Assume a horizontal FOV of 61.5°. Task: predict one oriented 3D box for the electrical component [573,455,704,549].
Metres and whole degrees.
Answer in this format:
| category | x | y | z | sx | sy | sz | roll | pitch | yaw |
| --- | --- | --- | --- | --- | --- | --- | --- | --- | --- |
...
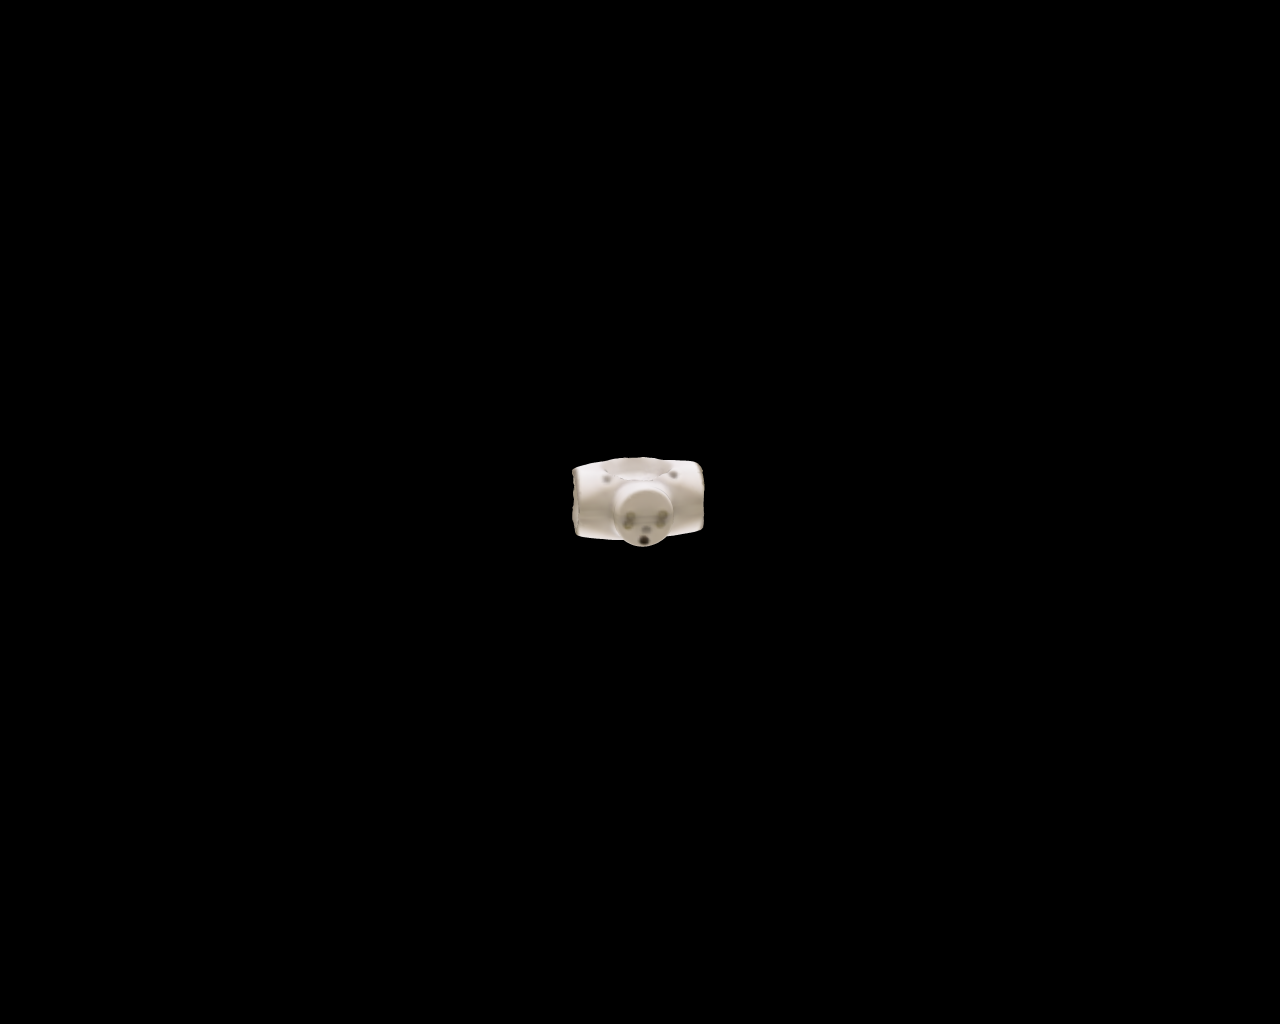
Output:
| category | x | y | z | sx | sy | sz | roll | pitch | yaw |
| --- | --- | --- | --- | --- | --- | --- | --- | --- | --- |
| electrical component | 0.001 | -0.003 | 0.650 | 0.077 | 0.044 | 0.079 | -3 | 20 | -7 |
